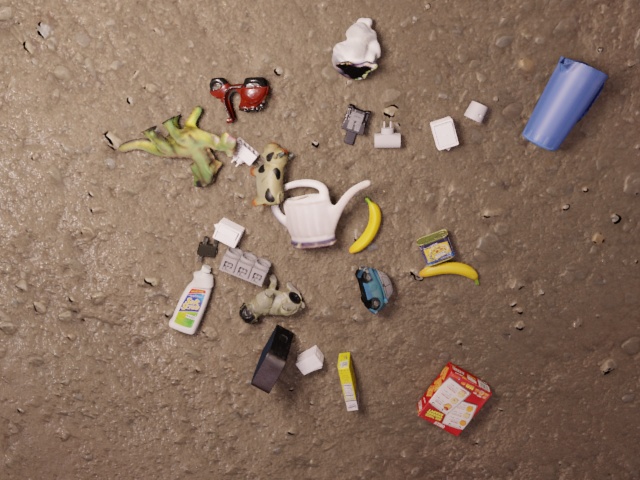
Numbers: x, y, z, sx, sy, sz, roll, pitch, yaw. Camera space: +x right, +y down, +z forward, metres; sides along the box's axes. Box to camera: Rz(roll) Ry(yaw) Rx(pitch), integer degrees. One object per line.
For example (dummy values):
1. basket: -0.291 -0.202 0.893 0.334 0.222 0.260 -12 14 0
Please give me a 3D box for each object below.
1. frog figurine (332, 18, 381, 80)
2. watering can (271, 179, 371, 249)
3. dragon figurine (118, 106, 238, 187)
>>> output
1. frog figurine: 0.104 -0.544 1.464 0.137 0.162 0.121 -2 -17 15
2. watering can: 0.005 -0.080 1.591 0.347 0.221 0.105 -2 18 26
3. dragon figurine: -0.422 -0.264 1.597 0.407 0.240 0.125 -18 22 29
